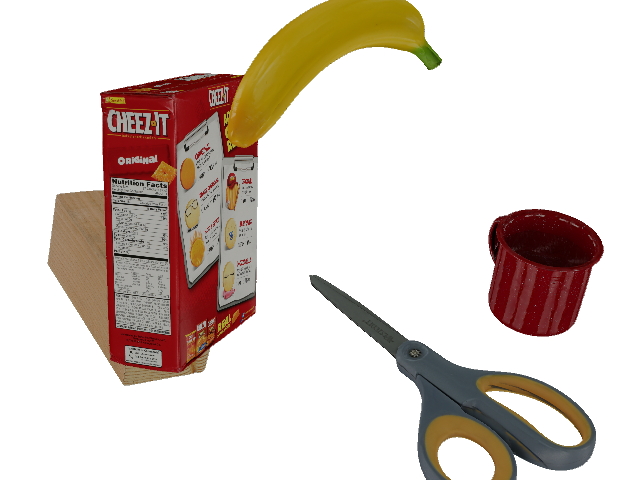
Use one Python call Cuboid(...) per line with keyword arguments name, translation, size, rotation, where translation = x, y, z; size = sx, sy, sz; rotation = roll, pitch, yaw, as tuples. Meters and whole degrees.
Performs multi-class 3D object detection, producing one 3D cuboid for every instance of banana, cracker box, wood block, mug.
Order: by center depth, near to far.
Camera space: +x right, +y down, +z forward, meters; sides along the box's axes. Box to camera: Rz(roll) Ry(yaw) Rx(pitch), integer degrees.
Cuboid(name="banana", translation=(0.009, -0.124, 0.710), size=(0.197, 0.069, 0.037), rotation=(-27, 5, -35))
Cuboid(name="cracker box", translation=(-0.110, -0.021, 0.865), size=(0.072, 0.214, 0.164), rotation=(5, 15, 18))
Cuboid(name="mug", translation=(0.189, 0.024, 0.955), size=(0.093, 0.081, 0.117), rotation=(-16, 41, -28))
Cuboid(name="wood block", translation=(-0.191, 0.039, 1.063), size=(0.090, 0.091, 0.206), rotation=(-6, 35, -34))

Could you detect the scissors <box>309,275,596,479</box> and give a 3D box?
Cuboid(name="scissors", translation=(0.045, 0.078, 0.567), size=(0.202, 0.016, 0.096), rotation=(22, 45, 32))
